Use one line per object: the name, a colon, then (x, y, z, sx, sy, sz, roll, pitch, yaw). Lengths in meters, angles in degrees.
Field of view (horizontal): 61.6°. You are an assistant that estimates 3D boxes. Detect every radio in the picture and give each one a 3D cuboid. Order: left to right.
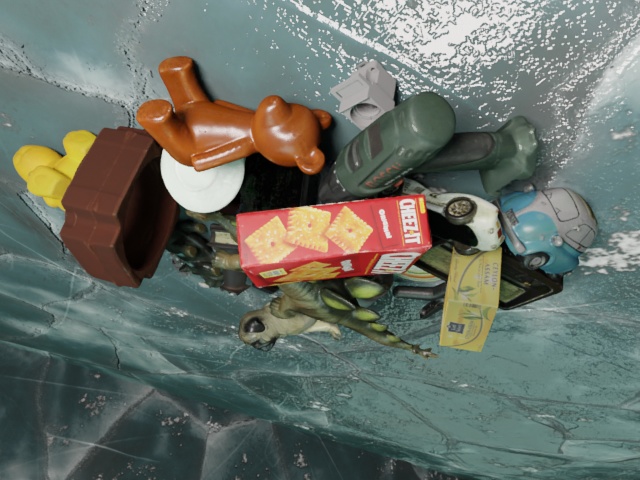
radio: (0.258, 0.026, 0.835, 0.229, 0.073, 0.131, 25, 149, -21)

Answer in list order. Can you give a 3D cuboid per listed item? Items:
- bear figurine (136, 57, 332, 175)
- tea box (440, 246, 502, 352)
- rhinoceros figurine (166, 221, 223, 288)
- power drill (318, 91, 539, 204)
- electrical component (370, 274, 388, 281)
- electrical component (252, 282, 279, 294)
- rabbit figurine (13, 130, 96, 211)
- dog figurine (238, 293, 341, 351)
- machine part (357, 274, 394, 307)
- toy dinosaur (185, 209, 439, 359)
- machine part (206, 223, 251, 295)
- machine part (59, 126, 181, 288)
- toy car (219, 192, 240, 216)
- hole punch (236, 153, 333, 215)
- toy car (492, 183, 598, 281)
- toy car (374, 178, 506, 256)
bear figurine: (-0.091, -0.140, 0.636, 0.196, 0.120, 0.131, 1, 146, 17)
tea box: (0.218, 0.087, 0.788, 0.068, 0.098, 0.169, 8, 151, 12)
rhinoceros figurine: (-0.239, 0.036, 1.057, 0.112, 0.073, 0.190, -3, 148, 24)
power drill: (0.121, -0.090, 0.614, 0.207, 0.086, 0.232, 3, 163, -15)
electrical component: (0.064, 0.001, 0.840, 0.115, 0.058, 0.134, 35, 166, 35)
electrical component: (-0.100, 0.063, 1.052, 0.047, 0.075, 0.119, 27, 151, -26)
rabbit figurine: (-0.407, -0.106, 0.863, 0.173, 0.122, 0.162, 17, 164, 22)
dog figurine: (-0.069, 0.132, 1.037, 0.191, 0.121, 0.172, -6, -169, -14)
machine part: (0.075, 0.087, 0.998, 0.079, 0.079, 0.243, 16, 158, -6)
toy dinosaur: (-0.007, 0.074, 0.858, 0.471, 0.105, 0.199, 35, 155, -25)
machine part: (-0.166, 0.035, 1.007, 0.084, 0.039, 0.138, 0, 112, 12)
machine part: (-0.284, -0.048, 0.790, 0.087, 0.201, 0.201, 13, 152, 4)
toy car: (-0.107, -0.059, 0.854, 0.202, 0.053, 0.089, 7, 156, 19)
hole punch: (-0.044, -0.069, 0.741, 0.116, 0.142, 0.092, 1, 171, 32)
toy car: (0.313, -0.015, 0.717, 0.161, 0.109, 0.103, 23, 132, -36)
toy car: (0.153, -0.037, 0.727, 0.202, 0.056, 0.073, 24, 151, 45)
